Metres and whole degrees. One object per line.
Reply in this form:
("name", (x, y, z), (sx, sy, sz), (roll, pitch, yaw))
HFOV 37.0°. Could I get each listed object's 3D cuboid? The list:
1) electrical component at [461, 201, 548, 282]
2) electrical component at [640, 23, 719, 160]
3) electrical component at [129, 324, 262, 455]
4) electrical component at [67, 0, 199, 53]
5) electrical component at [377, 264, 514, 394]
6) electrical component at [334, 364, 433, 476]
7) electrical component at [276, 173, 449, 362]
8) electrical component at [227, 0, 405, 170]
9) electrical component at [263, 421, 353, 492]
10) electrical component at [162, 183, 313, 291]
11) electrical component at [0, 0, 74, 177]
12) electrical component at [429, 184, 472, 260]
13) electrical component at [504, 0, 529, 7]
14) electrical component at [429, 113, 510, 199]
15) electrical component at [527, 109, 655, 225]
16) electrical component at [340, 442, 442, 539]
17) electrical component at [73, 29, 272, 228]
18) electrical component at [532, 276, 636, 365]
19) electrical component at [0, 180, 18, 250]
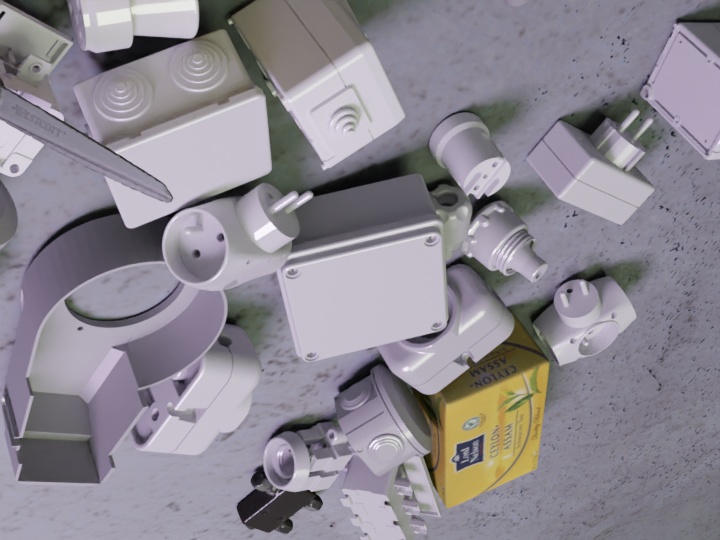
("electrical component", (0.107, -0.016, 0.777), (0.048, 0.062, 0.048), (-38, 154, -22))
("electrical component", (0.253, -0.120, 0.740), (0.061, 0.096, 0.061), (-7, 136, -28))
("electrical component", (-0.114, 0.082, 0.746), (0.059, 0.053, 0.095), (15, 123, -43))
("electrical component", (-0.111, -0.131, 0.524), (0.055, 0.045, 0.045), (-14, 139, -20))
("electrical component", (0.062, 0.044, 0.824), (0.095, 0.053, 0.059), (-39, 141, 10))
("electrical component", (0.019, 0.120, 0.858), (0.051, 0.080, 0.080), (-32, 142, 9))
("electrical component", (0.000, 0.000, 0.719), (0.109, 0.056, 0.108), (-13, 140, -4))
("electrical component", (-0.017, -0.106, 0.573), (0.061, 0.096, 0.061), (-33, 142, 0))
("electrical component", (-0.045, 0.155, 0.880), (0.055, 0.048, 0.066), (0, 132, -44))
("electrical component", (-0.062, -0.024, 0.622), (0.079, 0.043, 0.077), (-32, 172, 22))
("electrical component", (-0.176, -0.083, 0.518), (0.081, 0.063, 0.042), (-46, 139, 18))
("electrical component", (0.061, -0.030, 0.759), (0.035, 0.035, 0.061), (-21, 144, -14))
("electrical component", (0.084, -0.175, 0.609), (0.048, 0.048, 0.062), (-33, 149, 2))
("electrical component", (0.073, -0.075, 0.709), (0.040, 0.046, 0.040), (-18, 140, -16))
("electrical component", (0.178, -0.083, 0.769), (0.083, 0.047, 0.075), (16, 123, -43))
("electrical component", (0.022, 0.195, 0.945), (0.079, 0.063, 0.121), (5, 145, 18))
("electrical component", (-0.098, -0.075, 0.572), (0.100, 0.048, 0.099), (-23, 162, -10))
("electrical component", (0.186, 0.034, 0.904), (0.077, 0.044, 0.079), (-32, 142, 1))
("electrical component", (-0.218, -0.029, 0.537), (0.051, 0.080, 0.080), (-43, 141, 22))
